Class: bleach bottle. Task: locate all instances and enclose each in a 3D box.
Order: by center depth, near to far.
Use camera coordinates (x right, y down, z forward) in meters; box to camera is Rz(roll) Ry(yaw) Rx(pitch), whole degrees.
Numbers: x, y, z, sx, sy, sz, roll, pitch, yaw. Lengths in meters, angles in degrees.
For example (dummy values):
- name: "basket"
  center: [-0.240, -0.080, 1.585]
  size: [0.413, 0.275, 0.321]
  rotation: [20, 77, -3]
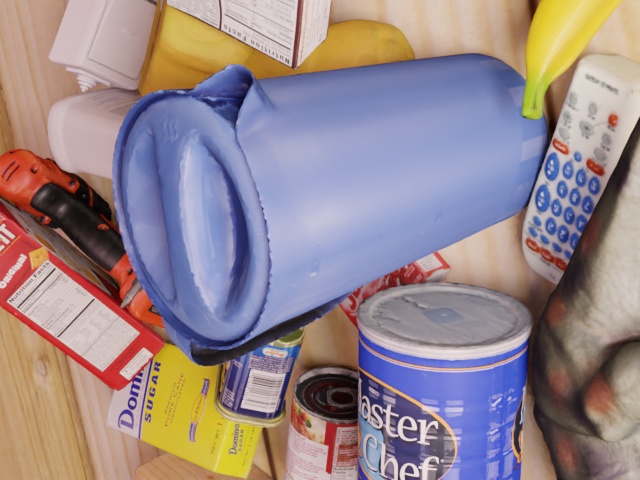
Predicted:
- name: "bleach bottle"
  center: [-0.112, -0.071, 0.846]
  size: [0.251, 0.102, 0.068]
  rotation: [20, 121, 46]

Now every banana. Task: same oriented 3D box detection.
- name: "banana"
  center: [0.165, -0.146, 0.536]
  size: [0.198, 0.037, 0.069]
  rotation: [-49, 43, 36]

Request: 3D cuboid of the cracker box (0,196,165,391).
- name: "cracker box"
  center: [-0.257, 0.029, 0.963]
  size: [0.213, 0.072, 0.164]
  rotation: [45, 175, -37]

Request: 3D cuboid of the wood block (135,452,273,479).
- name: "wood block"
  center: [-0.067, 0.267, 0.933]
  size: [0.206, 0.090, 0.091]
  rotation: [27, 124, 41]

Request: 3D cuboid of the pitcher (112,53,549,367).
- name: "pitcher"
  center: [0.014, -0.028, 0.606]
  size: [0.149, 0.242, 0.145]
  rotation: [-18, 90, 51]

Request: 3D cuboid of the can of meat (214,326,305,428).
- name: "can of meat"
  center: [-0.045, 0.080, 0.835]
  size: [0.102, 0.057, 0.084]
  rotation: [-90, 14, -58]

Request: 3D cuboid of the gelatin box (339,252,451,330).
- name: "gelatin box"
  center: [0.043, 0.025, 0.759]
  size: [0.073, 0.030, 0.089]
  rotation: [52, 136, 24]

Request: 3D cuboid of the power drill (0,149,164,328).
- name: "power drill"
  center: [-0.190, 0.002, 0.956]
  size: [0.188, 0.184, 0.057]
  rotation: [37, 90, 18]

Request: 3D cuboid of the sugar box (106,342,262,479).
- name: "sugar box"
  center: [-0.120, 0.145, 0.957]
  size: [0.177, 0.048, 0.093]
  rotation: [8, 79, 45]

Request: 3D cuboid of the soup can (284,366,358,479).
- name: "soup can"
  center: [0.008, 0.158, 0.821]
  size: [0.069, 0.068, 0.102]
  rotation: [31, 126, 39]

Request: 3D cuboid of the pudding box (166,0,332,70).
- name: "pudding box"
  center: [-0.037, -0.154, 0.555]
  size: [0.090, 0.039, 0.113]
  rotation: [29, 148, 14]

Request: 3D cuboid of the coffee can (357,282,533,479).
- name: "coffee can"
  center: [0.073, 0.108, 0.646]
  size: [0.103, 0.102, 0.140]
  rotation: [19, 116, 45]
